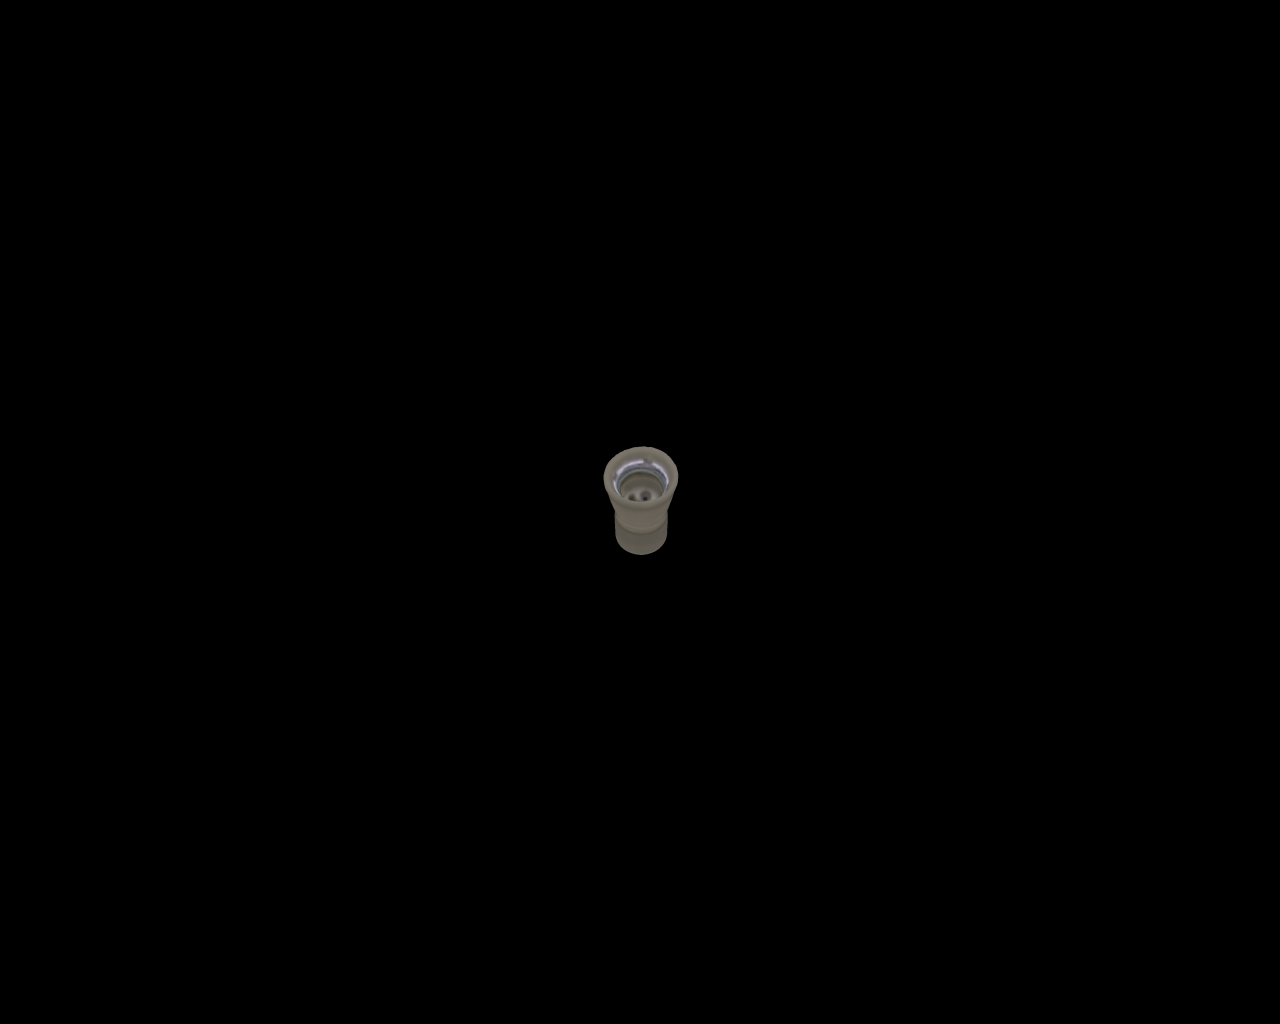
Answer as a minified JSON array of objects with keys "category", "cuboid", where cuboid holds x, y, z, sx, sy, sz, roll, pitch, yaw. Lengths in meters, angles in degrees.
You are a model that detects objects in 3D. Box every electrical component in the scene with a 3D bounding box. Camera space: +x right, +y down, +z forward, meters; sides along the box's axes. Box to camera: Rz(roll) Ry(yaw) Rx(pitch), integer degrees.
[{"category":"electrical component","cuboid":[0.001,-0.003,0.650,0.044,0.044,0.065,0,-37,0]}]
